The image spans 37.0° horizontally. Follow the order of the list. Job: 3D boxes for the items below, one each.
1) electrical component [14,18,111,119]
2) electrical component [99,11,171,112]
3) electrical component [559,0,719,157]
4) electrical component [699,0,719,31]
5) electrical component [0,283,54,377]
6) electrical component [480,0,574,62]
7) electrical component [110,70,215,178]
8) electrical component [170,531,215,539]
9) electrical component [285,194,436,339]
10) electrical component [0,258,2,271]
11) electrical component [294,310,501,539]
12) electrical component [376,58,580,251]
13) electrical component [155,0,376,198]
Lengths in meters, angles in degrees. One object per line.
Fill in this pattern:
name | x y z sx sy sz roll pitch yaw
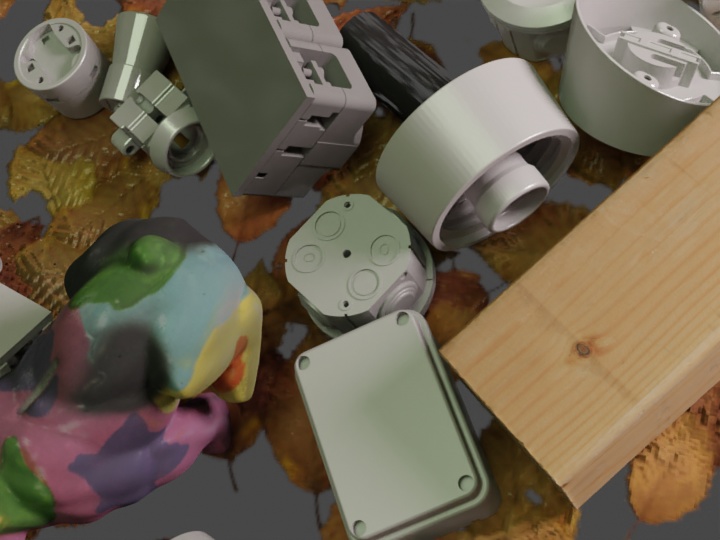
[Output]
electrical component | -0.200 -0.136 0.737 0.055 0.047 0.055 -6 68 16
electrical component | -0.151 -0.135 0.725 0.044 0.044 0.065 10 78 21
electrical component | 0.157 -0.110 0.585 0.099 0.064 0.099 6 44 -5
electrical component | 0.235 -0.149 0.601 0.083 0.047 0.075 -6 68 16
electrical component | -0.258 0.076 0.634 0.089 0.061 0.150 25 54 25
electrical component | 0.113 -0.169 0.646 0.080 0.051 0.080 -6 68 16
electrical component | -0.123 -0.092 0.697 0.066 0.048 0.055 -46 56 -3
electrical component | -0.086 0.175 0.578 0.055 0.048 0.066 48 132 34
electrical component | 0.000 0.000 0.617 0.080 0.051 0.080 -7 67 16
electrical component | -0.268 0.000 0.714 0.061 0.035 0.035 -8 68 12
electrical component | 0.019 0.087 0.575 0.078 0.057 0.113 -25 64 8
electrical component | 0.070 -0.055 0.588 0.108 0.108 0.060 -36 69 2
electrical component | -0.059 -0.129 0.666 0.089 0.062 0.150 -47 57 37
